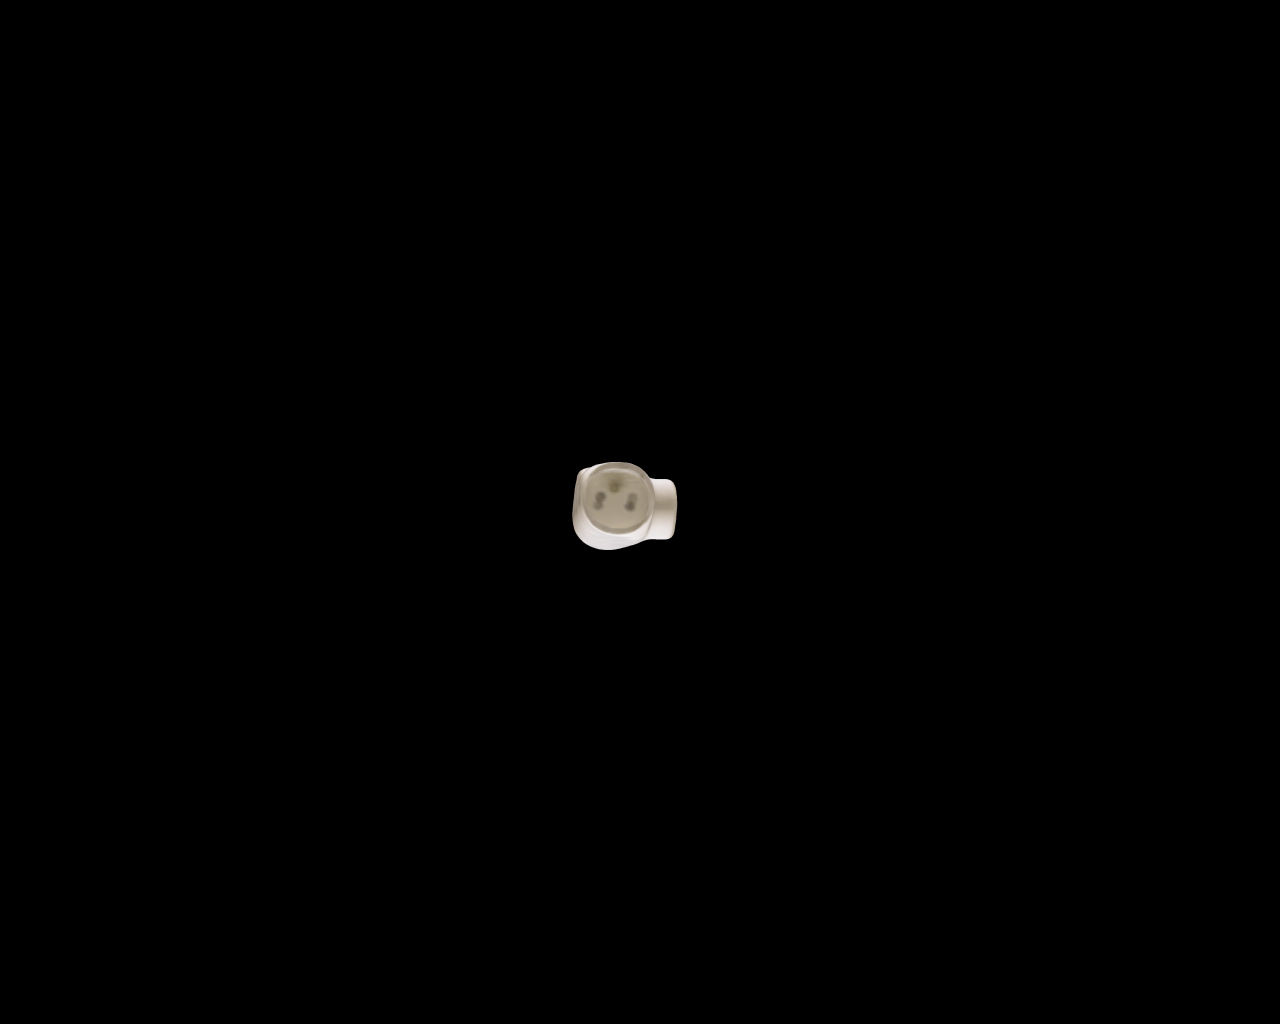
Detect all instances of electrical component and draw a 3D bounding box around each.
[{"bbox_3d":[0.001,-0.003,0.650,0.079,0.044,0.077,1,-9,-7],"label":"electrical component"}]
